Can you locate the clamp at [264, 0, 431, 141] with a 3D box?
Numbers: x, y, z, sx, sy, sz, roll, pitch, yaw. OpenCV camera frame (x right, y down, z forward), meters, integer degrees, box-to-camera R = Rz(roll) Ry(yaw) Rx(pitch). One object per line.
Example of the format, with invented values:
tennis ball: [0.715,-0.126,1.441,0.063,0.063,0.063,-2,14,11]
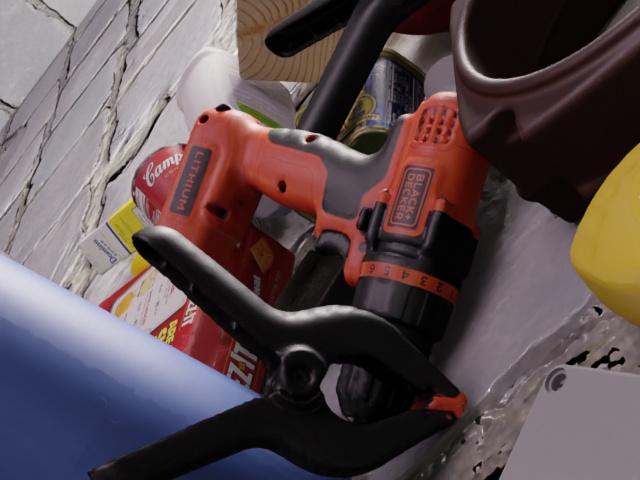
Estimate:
clamp: [0.036,-0.167,0.704,0.210,0.036,0.165,-50,31,15]

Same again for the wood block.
wood block: [-0.011,-0.226,0.907,0.206,0.091,0.090,-81,-6,-50]

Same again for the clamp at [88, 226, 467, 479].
clamp: [-0.020,0.073,0.485,0.039,0.171,0.120,139,149,-75]

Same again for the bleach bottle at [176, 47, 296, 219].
bleach bottle: [-0.060,-0.079,0.831,0.068,0.102,0.251,-60,17,17]

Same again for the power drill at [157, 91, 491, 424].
power drill: [-0.004,0.001,0.594,0.188,0.057,0.184,11,75,34]

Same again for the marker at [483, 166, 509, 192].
marker: [0.066,-0.030,0.636,0.121,0.020,0.020,-14,47,58]

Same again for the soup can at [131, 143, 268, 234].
soup can: [-0.095,-0.023,0.836,0.068,0.068,0.102,-53,50,6]

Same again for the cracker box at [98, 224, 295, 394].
cracker box: [-0.118,0.098,0.763,0.214,0.072,0.164,-33,33,41]

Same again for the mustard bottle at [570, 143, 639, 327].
mustard bottle: [0.165,0.008,0.339,0.096,0.058,0.192,-44,23,-3]

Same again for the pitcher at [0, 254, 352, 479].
pitcher: [-0.119,0.108,0.527,0.145,0.242,0.149,-48,18,25]

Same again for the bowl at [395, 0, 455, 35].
bowl: [0.095,-0.202,0.760,0.162,0.055,0.162,-44,26,27]

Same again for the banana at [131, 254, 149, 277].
banana: [-0.120,0.007,0.937,0.198,0.037,0.069,-29,9,42]

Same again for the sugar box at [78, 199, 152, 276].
sugar box: [-0.148,-0.034,0.995,0.177,0.048,0.093,-27,13,44]

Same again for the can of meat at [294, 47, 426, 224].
can of meat: [0.025,-0.066,0.719,0.102,0.057,0.084,-38,31,36]

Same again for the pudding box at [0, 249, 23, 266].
pudding box: [-0.268,0.063,0.877,0.114,0.090,0.039,-34,26,34]
